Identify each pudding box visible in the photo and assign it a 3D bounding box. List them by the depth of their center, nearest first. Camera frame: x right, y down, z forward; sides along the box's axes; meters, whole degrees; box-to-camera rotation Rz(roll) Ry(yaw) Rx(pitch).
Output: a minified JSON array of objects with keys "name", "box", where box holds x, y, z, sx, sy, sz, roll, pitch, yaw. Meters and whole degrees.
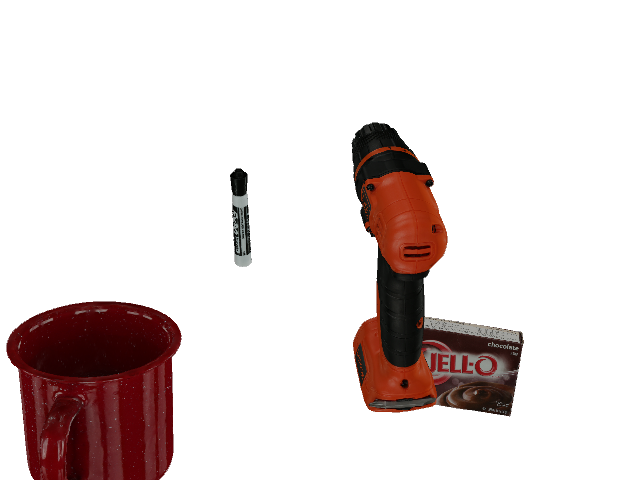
[{"name":"pudding box","box":[0.158,0.136,1.162,0.113,0.090,0.039,7,22,5]}]

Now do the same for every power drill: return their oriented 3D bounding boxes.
[{"name":"power drill","box":[0.053,0.020,0.812,0.057,0.188,0.184,-5,30,-3]}]

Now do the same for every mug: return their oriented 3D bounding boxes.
[{"name":"mug","box":[-0.124,0.094,0.581,0.093,0.081,0.117,4,22,4]}]

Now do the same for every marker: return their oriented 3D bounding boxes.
[{"name":"marker","box":[-0.087,-0.025,1.169,0.020,0.121,0.020,0,35,0]}]
